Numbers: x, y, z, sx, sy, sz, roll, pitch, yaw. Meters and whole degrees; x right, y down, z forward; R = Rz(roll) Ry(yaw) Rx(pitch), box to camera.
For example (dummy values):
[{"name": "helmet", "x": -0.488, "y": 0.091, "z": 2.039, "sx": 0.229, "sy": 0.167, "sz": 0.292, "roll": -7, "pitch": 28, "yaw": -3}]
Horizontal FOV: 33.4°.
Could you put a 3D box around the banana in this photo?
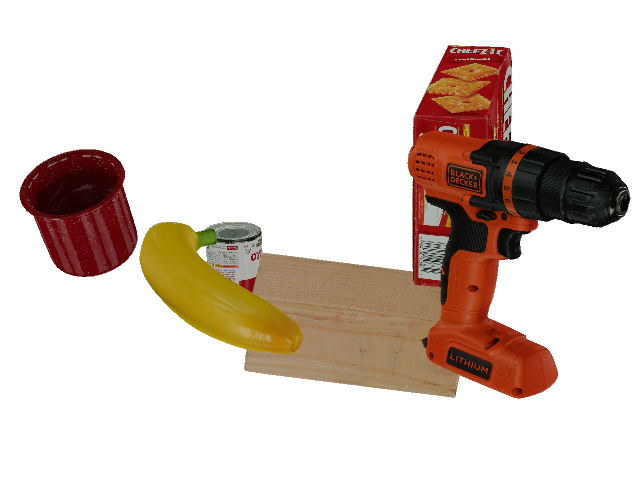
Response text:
[{"name": "banana", "x": -0.075, "y": 0.023, "z": 0.680, "sx": 0.069, "sy": 0.037, "sz": 0.198, "roll": -8, "pitch": 23, "yaw": -19}]

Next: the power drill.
[{"name": "power drill", "x": 0.142, "y": 0.018, "z": 0.796, "sx": 0.057, "sy": 0.188, "sz": 0.185, "roll": -15, "pitch": 24, "yaw": -38}]

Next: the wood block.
[{"name": "wood block", "x": 0.035, "y": 0.083, "z": 1.051, "sx": 0.206, "sy": 0.090, "sz": 0.090, "roll": 7, "pitch": 28, "yaw": 0}]

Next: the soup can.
[{"name": "soup can", "x": -0.101, "y": 0.036, "z": 1.245, "sx": 0.068, "sy": 0.102, "sz": 0.068, "roll": 0, "pitch": 20, "yaw": 0}]

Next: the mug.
[{"name": "mug", "x": -0.213, "y": -0.030, "z": 0.966, "sx": 0.093, "sy": 0.081, "sz": 0.117, "roll": -9, "pitch": 43, "yaw": 0}]

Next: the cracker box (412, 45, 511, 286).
[{"name": "cracker box", "x": 0.137, "y": -0.075, "z": 1.000, "sx": 0.072, "sy": 0.164, "sz": 0.213, "roll": 4, "pitch": 27, "yaw": 14}]
